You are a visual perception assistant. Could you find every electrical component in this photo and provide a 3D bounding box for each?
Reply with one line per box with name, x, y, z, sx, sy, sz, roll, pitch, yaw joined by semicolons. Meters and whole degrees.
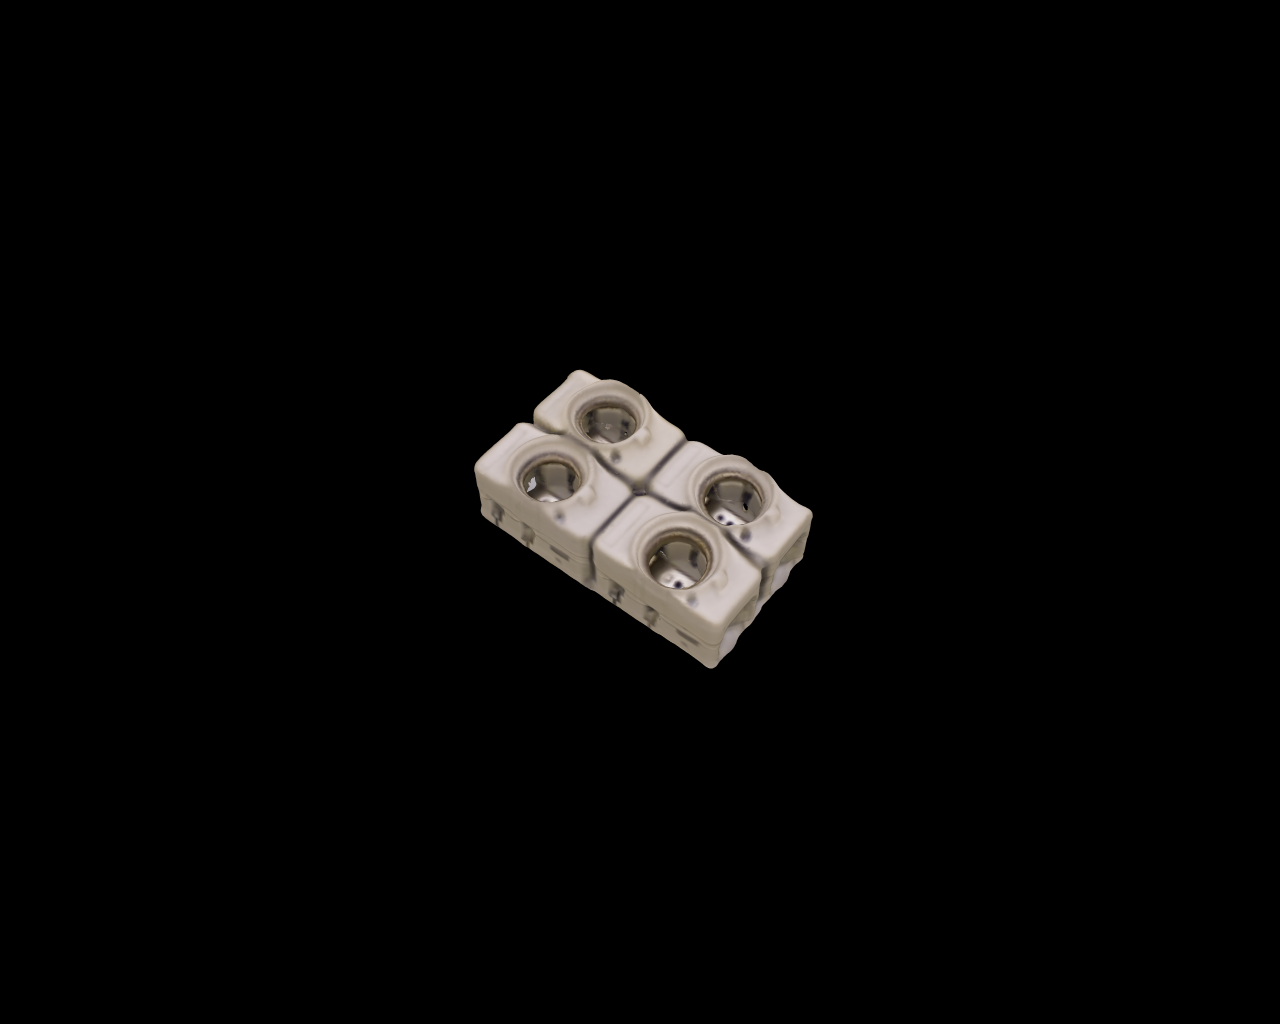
electrical component;0.001;-0.003;0.650;0.186;0.105;0.060;33;-29;21
